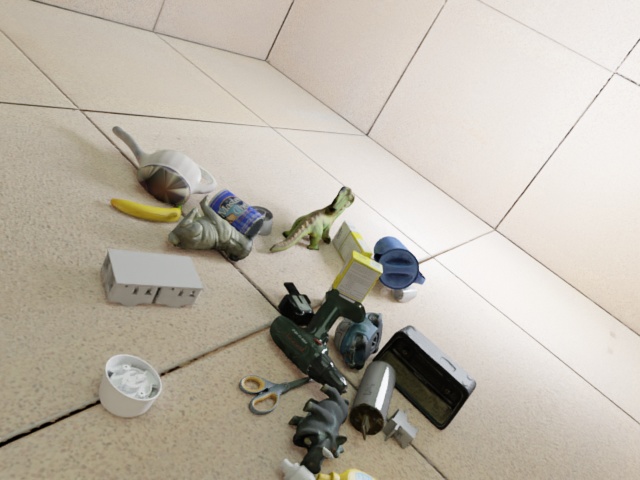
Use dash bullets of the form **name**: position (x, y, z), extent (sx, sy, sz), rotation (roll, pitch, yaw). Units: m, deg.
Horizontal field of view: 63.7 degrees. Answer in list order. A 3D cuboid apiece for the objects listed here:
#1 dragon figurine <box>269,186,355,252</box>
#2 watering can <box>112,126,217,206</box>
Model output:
- **dragon figurine**: position (0.005, -0.082, 1.621), extent (0.123, 0.239, 0.414), rotation (41, 24, 10)
- **watering can**: position (-0.468, -0.213, 1.492), extent (0.346, 0.102, 0.229), rotation (25, 25, -11)
